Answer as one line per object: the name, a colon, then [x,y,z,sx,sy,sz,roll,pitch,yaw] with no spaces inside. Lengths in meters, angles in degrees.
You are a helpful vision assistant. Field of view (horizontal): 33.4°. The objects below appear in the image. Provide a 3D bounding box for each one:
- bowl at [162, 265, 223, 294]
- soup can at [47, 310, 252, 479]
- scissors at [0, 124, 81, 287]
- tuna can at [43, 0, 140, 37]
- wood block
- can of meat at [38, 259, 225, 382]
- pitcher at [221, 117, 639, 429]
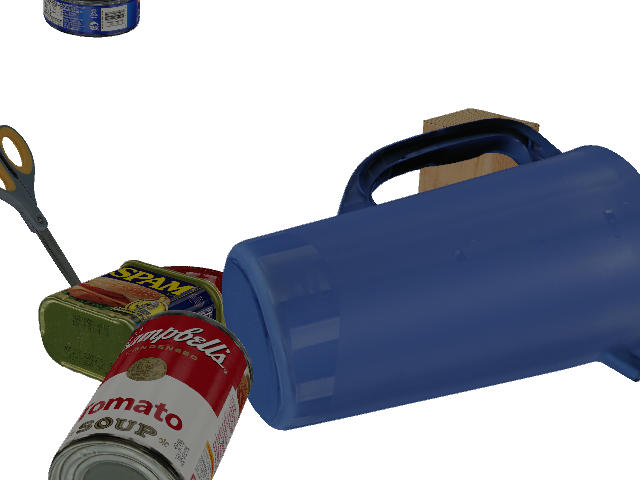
bowl: [-0.141,0.086,1.109,0.162,0.055,0.162,5,26,-3]
soup can: [-0.078,0.088,0.502,0.068,0.068,0.102,0,28,14]
scissors: [-0.283,-0.035,1.073,0.016,0.201,0.096,-24,28,25]
tuna can: [-0.202,-0.211,0.945,0.086,0.034,0.086,5,33,-4]
wood block: [0.162,-0.025,1.129,0.090,0.206,0.090,20,27,38]
can of meat: [-0.131,0.058,0.738,0.102,0.057,0.083,14,22,32]
pitcher: [0.067,0.021,0.630,0.242,0.145,0.149,-12,20,-18]
